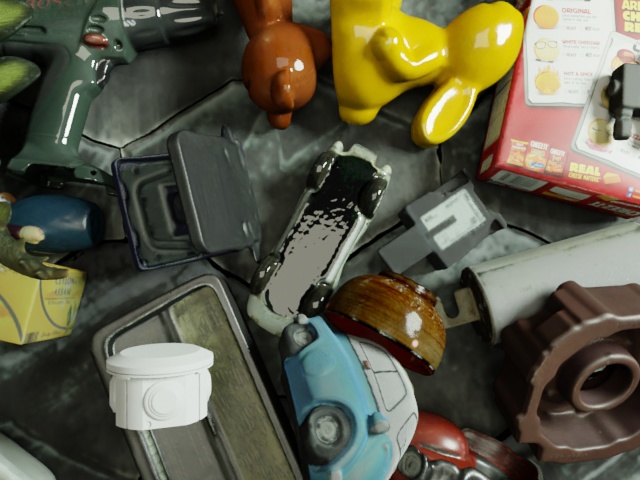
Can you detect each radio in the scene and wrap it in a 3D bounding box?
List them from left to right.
[{"bbox_3d":[-0.106,0.158,0.492,0.131,0.073,0.229,-24,83,-4],"label":"radio"}]

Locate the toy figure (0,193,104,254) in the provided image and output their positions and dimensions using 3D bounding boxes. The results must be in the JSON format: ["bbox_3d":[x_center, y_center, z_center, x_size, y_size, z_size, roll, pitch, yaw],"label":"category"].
[{"bbox_3d":[-0.292,-0.017,0.514,0.155,0.064,0.057,3,87,0],"label":"toy figure"}]

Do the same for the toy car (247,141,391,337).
[{"bbox_3d":[-0.001,-0.002,0.520,0.074,0.056,0.201,27,83,9],"label":"toy car"}]

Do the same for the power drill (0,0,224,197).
[{"bbox_3d":[-0.218,-0.149,0.522,0.232,0.086,0.207,4,88,2],"label":"power drill"}]

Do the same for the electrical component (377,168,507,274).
[{"bbox_3d":[0.111,-0.007,0.523,0.119,0.048,0.075,-37,85,-4],"label":"electrical component"}]

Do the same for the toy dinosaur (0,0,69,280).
[{"bbox_3d":[-0.333,-0.138,0.454,0.198,0.105,0.471,-37,76,24],"label":"toy dinosaur"}]

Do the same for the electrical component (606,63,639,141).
[{"bbox_3d":[0.289,-0.132,0.479,0.063,0.021,0.094,8,84,-2],"label":"electrical component"}]

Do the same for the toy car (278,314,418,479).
[{"bbox_3d":[0.025,0.136,0.441,0.103,0.109,0.162,-8,45,-10],"label":"toy car"}]

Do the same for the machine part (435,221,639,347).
[{"bbox_3d":[0.226,0.041,0.505,0.243,0.079,0.079,-16,84,-3],"label":"machine part"}]

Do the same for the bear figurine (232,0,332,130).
[{"bbox_3d":[-0.029,-0.216,0.511,0.132,0.120,0.195,-22,86,-6],"label":"bear figurine"}]

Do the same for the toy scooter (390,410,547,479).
[{"bbox_3d":[0.133,0.207,0.458,0.184,0.135,0.075,20,86,3],"label":"toy scooter"}]

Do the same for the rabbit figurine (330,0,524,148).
[{"bbox_3d":[0.100,-0.168,0.498,0.173,0.122,0.162,-4,95,7],"label":"rabbit figurine"}]

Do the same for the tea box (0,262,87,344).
[{"bbox_3d":[-0.321,0.041,0.492,0.170,0.098,0.068,14,85,-1],"label":"tea box"}]

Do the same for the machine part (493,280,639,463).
[{"bbox_3d":[0.239,0.116,0.470,0.179,0.056,0.179,-4,117,-8],"label":"machine part"}]

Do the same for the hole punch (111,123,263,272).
[{"bbox_3d":[-0.120,-0.034,0.499,0.092,0.115,0.142,-18,86,25],"label":"hole punch"}]
